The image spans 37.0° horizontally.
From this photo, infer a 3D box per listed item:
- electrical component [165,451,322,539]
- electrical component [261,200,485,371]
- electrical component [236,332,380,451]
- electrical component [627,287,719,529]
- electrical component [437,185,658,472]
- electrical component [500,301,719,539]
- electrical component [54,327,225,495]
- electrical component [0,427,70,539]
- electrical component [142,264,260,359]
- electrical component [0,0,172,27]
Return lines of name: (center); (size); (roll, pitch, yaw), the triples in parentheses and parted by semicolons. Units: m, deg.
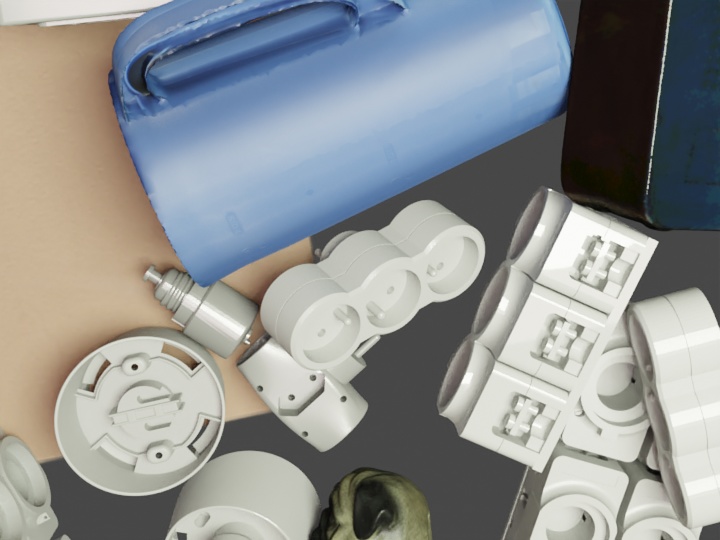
electrical component: (-0.077, 0.176, 0.701); (0.099, 0.064, 0.099); (3, 112, 7)
electrical component: (0.000, 0.000, 0.654); (0.138, 0.074, 0.052); (-29, 131, -19)
electrical component: (-0.023, 0.060, 0.678); (0.079, 0.043, 0.077); (-43, 98, 5)
electrical component: (0.207, 0.076, 0.618); (0.074, 0.052, 0.138); (-15, 101, 2)
electrical component: (0.107, 0.030, 0.651); (0.062, 0.089, 0.150); (24, 99, -6)
electrical component: (0.171, 0.120, 0.685); (0.105, 0.060, 0.186); (16, 100, -4)
electrical component: (-0.133, 0.085, 0.669); (0.099, 0.064, 0.099); (0, 101, -1)
electrical component: (-0.216, 0.191, 0.667); (0.060, 0.105, 0.186); (-28, 100, 4)
electrical component: (-0.099, 0.022, 0.670); (0.078, 0.040, 0.040); (33, 98, -7)
electrical component: (-0.140, -0.168, 0.598); (0.109, 0.108, 0.056); (-6, 104, 0)
